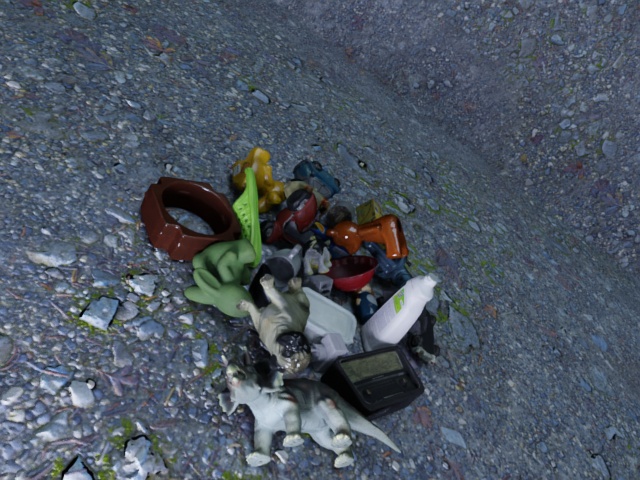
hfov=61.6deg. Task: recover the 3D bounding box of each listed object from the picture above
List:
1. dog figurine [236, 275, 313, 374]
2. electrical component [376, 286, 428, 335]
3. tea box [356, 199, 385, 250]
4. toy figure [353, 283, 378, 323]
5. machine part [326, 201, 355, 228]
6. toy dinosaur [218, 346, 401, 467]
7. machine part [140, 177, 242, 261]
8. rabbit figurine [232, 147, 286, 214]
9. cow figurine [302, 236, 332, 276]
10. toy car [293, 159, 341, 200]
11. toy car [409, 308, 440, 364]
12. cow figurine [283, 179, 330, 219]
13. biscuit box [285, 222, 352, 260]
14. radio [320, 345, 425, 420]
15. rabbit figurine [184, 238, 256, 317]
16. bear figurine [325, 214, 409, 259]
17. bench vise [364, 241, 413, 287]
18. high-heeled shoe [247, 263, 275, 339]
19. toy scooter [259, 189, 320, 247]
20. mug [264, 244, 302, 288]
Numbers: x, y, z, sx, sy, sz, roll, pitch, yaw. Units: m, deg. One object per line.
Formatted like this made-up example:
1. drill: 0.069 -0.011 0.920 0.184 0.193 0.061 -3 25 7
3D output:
1. dog figurine: -0.053 0.177 1.035 0.172 0.121 0.191 7 40 -45
2. electrical component: 0.213 0.183 1.410 0.058 0.134 0.114 -7 95 -52
3. tea box: 0.185 -0.034 1.672 0.169 0.068 0.098 49 24 -30
4. toy figure: 0.119 0.155 1.431 0.155 0.058 0.064 -101 168 -50
5. machine part: 0.063 -0.072 1.597 0.079 0.079 0.243 37 12 -1
6. toy dinosaur: -0.031 0.318 1.020 0.404 0.131 0.192 22 35 -34
7. machine part: -0.300 -0.046 1.248 0.201 0.087 0.202 5 42 -42
8. rabbit figurine: -0.151 -0.154 1.516 0.173 0.122 0.162 35 29 -42
9. cow figurine: -0.009 0.031 1.405 0.167 0.068 0.098 -56 137 -77
10. toy car: -0.017 -0.168 1.687 0.161 0.109 0.103 37 52 -22
11. toy car: 0.279 0.252 1.462 0.073 0.056 0.202 34 32 -17
12. cow figurine: -0.037 -0.117 1.552 0.127 0.085 0.194 40 7 35
13. biscuit box: -0.003 -0.005 1.510 0.202 0.059 0.063 31 31 -10
14. radio: 0.123 0.320 1.198 0.229 0.073 0.131 -1 47 -44
15. rabbit figurine: -0.199 0.086 1.141 0.159 0.121 0.170 4 41 -32
16. bear figurine: 0.122 0.001 1.430 0.120 0.196 0.132 3 73 -71
17. bench vise: 0.198 0.072 1.534 0.240 0.129 0.224 47 20 -17
18. high-heeled shoe: -0.089 0.159 1.198 0.145 0.086 0.249 28 37 -20
19. toy scooter: -0.064 -0.039 1.421 0.135 0.184 0.075 48 0 -29
20. mug: -0.082 0.052 1.323 0.081 0.109 0.107 32 18 2
